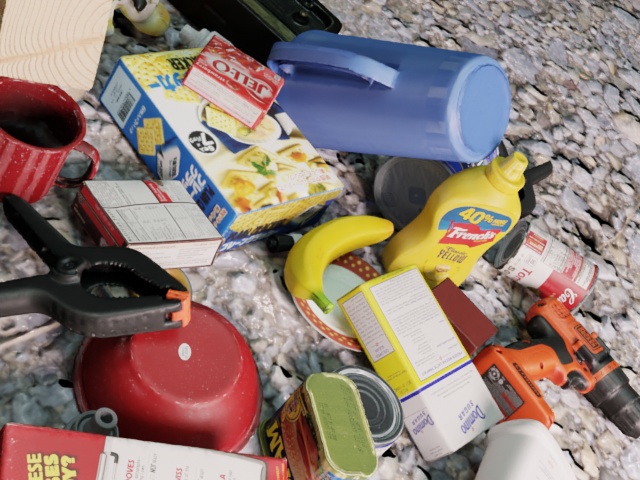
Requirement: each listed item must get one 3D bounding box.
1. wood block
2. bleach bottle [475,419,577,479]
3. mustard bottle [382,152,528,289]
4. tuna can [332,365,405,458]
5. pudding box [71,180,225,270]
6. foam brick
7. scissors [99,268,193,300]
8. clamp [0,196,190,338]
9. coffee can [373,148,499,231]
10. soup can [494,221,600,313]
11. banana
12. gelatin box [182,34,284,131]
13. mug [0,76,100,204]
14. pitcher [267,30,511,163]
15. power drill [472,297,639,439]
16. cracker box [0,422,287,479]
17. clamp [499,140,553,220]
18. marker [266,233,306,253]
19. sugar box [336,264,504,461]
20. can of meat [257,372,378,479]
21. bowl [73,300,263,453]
[{"bbox_3d":[-0.274,-0.211,0.975,0.090,0.090,0.206,6,19,-35],"label":"wood block"},{"bbox_3d":[0.152,0.269,0.910,0.102,0.068,0.250,57,38,-14],"label":"bleach bottle"},{"bbox_3d":[0.151,-0.022,1.107,0.096,0.192,0.058,16,44,-26],"label":"mustard bottle"},{"bbox_3d":[0.033,0.156,0.964,0.086,0.034,0.086,21,42,-20],"label":"tuna can"},{"bbox_3d":[-0.156,-0.014,0.969,0.113,0.039,0.090,-5,45,-44],"label":"pudding box"},{"bbox_3d":[0.133,0.088,1.095,0.078,0.053,0.051,48,39,11],"label":"foam brick"},{"bbox_3d":[-0.122,0.090,0.924,0.096,0.016,0.202,-17,63,-46],"label":"scissors"},{"bbox_3d":[-0.201,0.026,0.857,0.210,0.036,0.164,8,38,5],"label":"clamp"},{"bbox_3d":[0.135,-0.078,1.223,0.103,0.103,0.140,41,38,3],"label":"coffee can"},{"bbox_3d":[0.263,0.031,1.241,0.102,0.069,0.068,32,39,-7],"label":"soup can"},{"bbox_3d":[0.012,0.015,1.050,0.069,0.037,0.197,34,34,5],"label":"banana"},{"bbox_3d":[-0.087,-0.161,1.082,0.089,0.030,0.073,32,37,-7],"label":"gelatin box"},{"bbox_3d":[-0.252,-0.081,0.940,0.117,0.082,0.093,21,41,-20],"label":"mug"},{"bbox_3d":[0.068,-0.152,1.120,0.243,0.145,0.149,13,34,41],"label":"pitcher"},{"bbox_3d":[0.252,0.153,1.122,0.187,0.057,0.184,-14,57,-48],"label":"power drill"},{"bbox_3d":[-0.125,0.224,0.727,0.213,0.072,0.164,13,57,-28],"label":"cracker box"},{"bbox_3d":[0.236,-0.086,1.361,0.120,0.039,0.171,35,38,-3],"label":"clamp"},{"bbox_3d":[-0.007,0.001,1.095,0.120,0.020,0.020,-3,54,-43],"label":"marker"},{"bbox_3d":[0.096,0.115,1.023,0.093,0.048,0.176,-18,79,-46],"label":"sugar box"},{"bbox_3d":[-0.001,0.172,0.882,0.057,0.084,0.102,8,48,-32],"label":"can of meat"},{"bbox_3d":[-0.114,0.104,0.863,0.162,0.055,0.162,13,51,-17],"label":"bowl"}]
